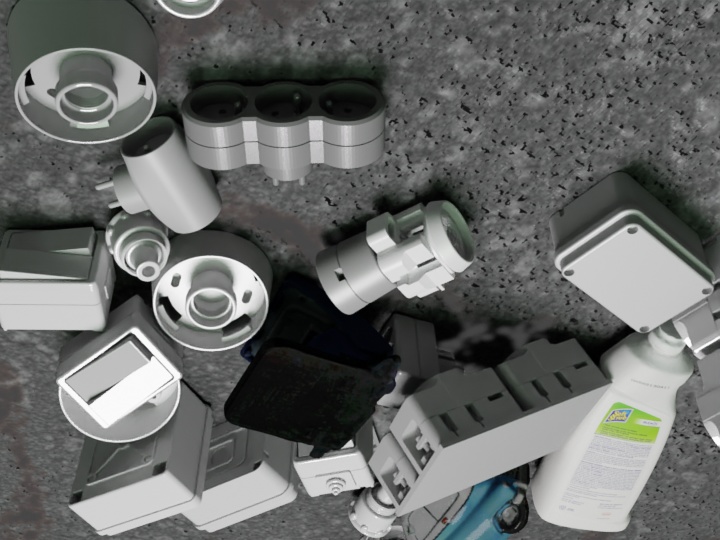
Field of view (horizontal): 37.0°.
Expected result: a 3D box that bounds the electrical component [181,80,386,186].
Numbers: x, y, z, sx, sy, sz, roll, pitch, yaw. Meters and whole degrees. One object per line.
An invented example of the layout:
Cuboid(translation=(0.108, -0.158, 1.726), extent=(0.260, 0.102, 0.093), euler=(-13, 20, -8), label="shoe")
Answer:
Cuboid(translation=(-0.051, -0.087, 0.751), extent=(0.138, 0.052, 0.073), euler=(-1, 135, 0), label="electrical component")

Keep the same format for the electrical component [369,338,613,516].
Cuboid(translation=(0.107, 0.126, 0.907), extent=(0.186, 0.060, 0.105), euler=(-14, 146, -33), label="electrical component")

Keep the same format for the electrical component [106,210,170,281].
Cuboid(translation=(-0.164, -0.015, 0.810), extent=(0.048, 0.062, 0.048), euler=(-10, 125, -15), label="electrical component")

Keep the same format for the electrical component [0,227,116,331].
Cuboid(translation=(-0.244, 0.005, 0.833), extent=(0.096, 0.061, 0.061), euler=(1, 135, -2), label="electrical component")

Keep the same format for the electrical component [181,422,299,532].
Cuboid(translation=(-0.116, 0.188, 1.006), extent=(0.113, 0.078, 0.057), euler=(-25, 127, 22), label="electrical component")

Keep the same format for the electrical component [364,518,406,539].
Cuboid(translation=(0.035, 0.298, 1.109), extent=(0.050, 0.089, 0.055), euler=(10, 134, -10), label="electrical component")

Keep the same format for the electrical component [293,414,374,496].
Cuboid(translation=(-0.024, 0.154, 0.961), extent=(0.062, 0.096, 0.061), euler=(-11, 134, 9), label="electrical component")

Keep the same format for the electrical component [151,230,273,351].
Cuboid(translation=(-0.119, 0.015, 0.860), extent=(0.099, 0.064, 0.099), euler=(-3, 122, -5), label="electrical component")

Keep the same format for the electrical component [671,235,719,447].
Cuboid(translation=(0.305, 0.078, 0.827), extent=(0.105, 0.186, 0.060), euler=(33, 125, -29), label="electrical component")

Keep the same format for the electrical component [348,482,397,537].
Cuboid(translation=(0.020, 0.234, 1.079), extent=(0.048, 0.048, 0.062), euler=(19, 124, -19), label="electrical component")

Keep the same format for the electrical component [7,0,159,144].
Cuboid(translation=(-0.183, -0.133, 0.712), extent=(0.099, 0.064, 0.099), euler=(-8, 147, -5), label="electrical component")

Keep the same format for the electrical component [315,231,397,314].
Cuboid(translation=(0.000, 0.000, 0.839), extent=(0.047, 0.055, 0.055), euler=(-28, 129, 19), label="electrical component")

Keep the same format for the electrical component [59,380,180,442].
Cuboid(translation=(-0.201, 0.090, 0.914), extent=(0.099, 0.064, 0.099), euler=(-1, 129, -1), label="electrical component")

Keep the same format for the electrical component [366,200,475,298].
Cuboid(translation=(0.050, -0.018, 0.819), extent=(0.057, 0.058, 0.078), euler=(-24, 131, 25), label="electrical component")

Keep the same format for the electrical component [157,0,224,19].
Cuboid(translation=(-0.102, -0.185, 0.651), extent=(0.048, 0.055, 0.066), euler=(-34, 126, 28), label="electrical component")

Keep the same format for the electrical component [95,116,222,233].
Cuboid(translation=(-0.152, -0.063, 0.780), extent=(0.079, 0.043, 0.077), euler=(-15, 133, 14), label="electrical component")

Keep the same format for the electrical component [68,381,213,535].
Cuboid(translation=(-0.194, 0.168, 0.964), extent=(0.109, 0.108, 0.056), euler=(-21, 129, 19), label="electrical component")

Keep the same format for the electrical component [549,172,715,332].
Cuboid(translation=(0.209, -0.011, 0.829), extent=(0.113, 0.057, 0.078), euler=(33, 126, -29), label="electrical component")

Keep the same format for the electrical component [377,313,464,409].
Cuboid(translation=(0.056, 0.083, 0.913), extent=(0.077, 0.065, 0.047), euler=(16, 133, -19), label="electrical component")

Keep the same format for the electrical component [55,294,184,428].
Cuboid(translation=(-0.194, 0.078, 0.851), extent=(0.096, 0.061, 0.061), euler=(-34, 116, 7), label="electrical component")
